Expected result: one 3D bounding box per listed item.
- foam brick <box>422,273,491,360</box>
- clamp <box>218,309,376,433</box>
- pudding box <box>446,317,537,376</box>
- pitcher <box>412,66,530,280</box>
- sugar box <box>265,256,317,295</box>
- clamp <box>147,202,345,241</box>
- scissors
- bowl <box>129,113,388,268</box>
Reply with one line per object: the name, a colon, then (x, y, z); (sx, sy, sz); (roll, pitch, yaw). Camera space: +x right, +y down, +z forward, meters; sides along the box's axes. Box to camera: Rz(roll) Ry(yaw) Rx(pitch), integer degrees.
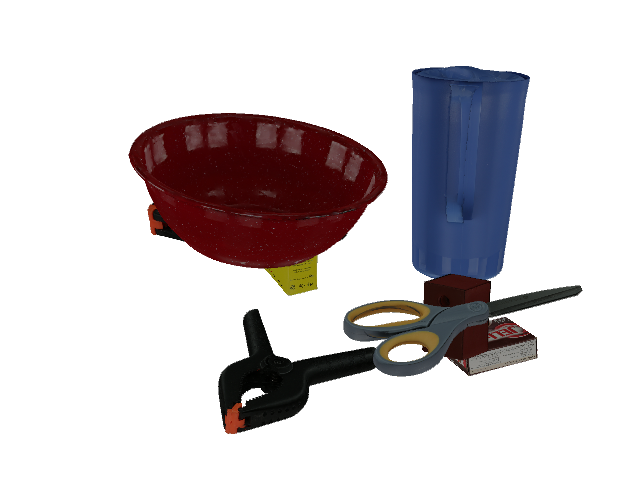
foam brick: (0.141, 0.079, 1.110); (0.053, 0.078, 0.051); (10, 17, 39)
clamp: (-0.036, 0.142, 1.123); (0.165, 0.036, 0.209); (12, 26, 13)
pudding box: (0.240, 0.150, 1.526); (0.113, 0.039, 0.090); (-14, 18, -16)
pitcher: (0.164, -0.077, 1.233); (0.149, 0.243, 0.145); (-8, 18, -33)
sugar box: (-0.039, -0.034, 1.266); (0.048, 0.176, 0.093); (-12, 26, -20)
clamp: (-0.065, -0.036, 0.946); (0.171, 0.039, 0.120); (-1, 32, -3)
scissors: (0.120, 0.070, 0.846); (0.201, 0.016, 0.096); (-3, 32, -2)
bowl: (-0.040, -0.027, 0.676); (0.162, 0.055, 0.162); (6, 26, -3)
